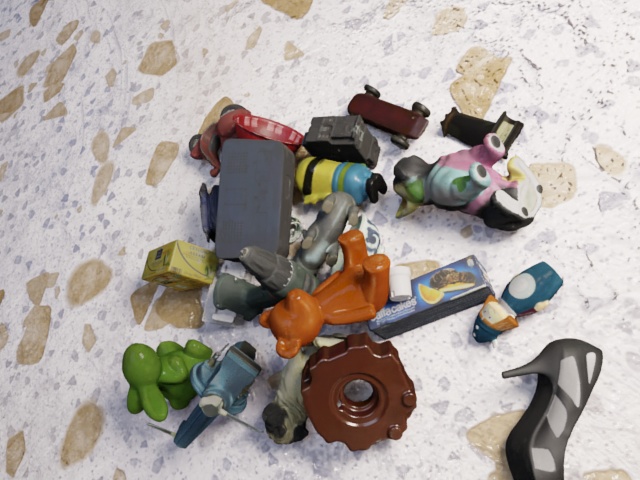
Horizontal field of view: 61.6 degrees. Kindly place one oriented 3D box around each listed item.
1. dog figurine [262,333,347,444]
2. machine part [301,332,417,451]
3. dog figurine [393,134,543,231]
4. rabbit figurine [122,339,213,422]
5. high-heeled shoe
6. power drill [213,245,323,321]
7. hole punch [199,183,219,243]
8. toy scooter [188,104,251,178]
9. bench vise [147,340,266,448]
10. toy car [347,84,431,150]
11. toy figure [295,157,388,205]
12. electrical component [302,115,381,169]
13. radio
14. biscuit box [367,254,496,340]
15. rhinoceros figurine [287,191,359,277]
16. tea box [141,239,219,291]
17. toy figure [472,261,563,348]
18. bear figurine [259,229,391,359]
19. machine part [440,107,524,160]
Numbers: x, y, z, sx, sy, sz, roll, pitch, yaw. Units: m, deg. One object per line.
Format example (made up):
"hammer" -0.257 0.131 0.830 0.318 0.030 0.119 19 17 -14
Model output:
"dog figurine" -0.003 0.250 0.890 0.173 0.121 0.190 3 85 35
"machine part" 0.058 0.231 0.813 0.179 0.056 0.179 1 101 4
"dog figurine" 0.223 -0.077 0.886 0.219 0.191 0.108 -20 35 56
"rabbit figurine" -0.312 0.253 1.016 0.121 0.170 0.159 2 69 33
"high-heeled shoe" 0.326 0.258 0.710 0.145 0.086 0.248 -8 80 -4
"power drill" -0.099 0.080 0.946 0.207 0.232 0.086 -22 50 40
"hole punch" -0.189 -0.050 1.117 0.092 0.115 0.142 -16 61 15
"toy scooter" -0.223 -0.219 1.233 0.184 0.075 0.135 -31 56 20
"bench vise" -0.186 0.279 0.929 0.240 0.129 0.224 -51 15 13
"toy car" 0.130 -0.236 1.040 0.202 0.053 0.089 33 89 41
"toy figure" 0.036 -0.113 1.021 0.180 0.082 0.089 6 104 36
"electrical component" 0.036 -0.185 1.036 0.134 0.114 0.058 4 67 33
"radio" -0.121 -0.073 1.017 0.131 0.073 0.229 1 84 16
"biscuit box" 0.171 0.095 0.862 0.203 0.062 0.059 -25 56 19
"rhinoceros figurine" -0.002 -0.003 0.969 0.190 0.073 0.112 -61 16 16
"tea box" -0.289 0.055 1.101 0.170 0.098 0.068 -15 59 51
"toy figure" 0.285 0.095 0.799 0.154 0.057 0.064 -42 15 10
"bear figurine" 0.003 0.084 0.820 0.196 0.131 0.120 -17 35 -15
"machine part" 0.279 -0.192 0.941 0.139 0.039 0.084 26 92 35
